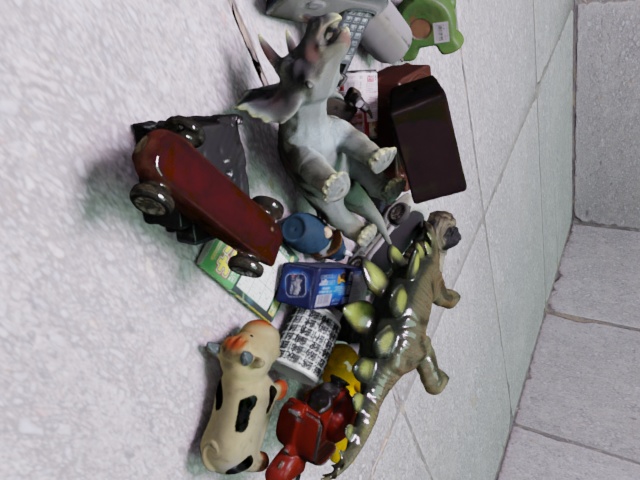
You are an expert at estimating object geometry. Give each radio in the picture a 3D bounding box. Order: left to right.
[{"bbox_3d":[0.146,-0.145,0.744,0.230,0.073,0.131,-69,142,-66],"label":"radio"}]

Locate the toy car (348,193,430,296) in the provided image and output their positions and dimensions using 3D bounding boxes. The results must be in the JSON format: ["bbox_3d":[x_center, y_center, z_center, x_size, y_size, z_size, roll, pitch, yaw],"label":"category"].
[{"bbox_3d":[0.117,0.011,0.947,0.073,0.056,0.201,34,95,-36],"label":"toy car"}]

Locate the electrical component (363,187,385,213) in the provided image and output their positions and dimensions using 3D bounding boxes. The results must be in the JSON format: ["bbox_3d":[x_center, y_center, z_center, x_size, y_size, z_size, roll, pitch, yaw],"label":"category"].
[{"bbox_3d":[0.074,-0.073,0.890,0.119,0.075,0.047,35,70,-51],"label":"electrical component"}]

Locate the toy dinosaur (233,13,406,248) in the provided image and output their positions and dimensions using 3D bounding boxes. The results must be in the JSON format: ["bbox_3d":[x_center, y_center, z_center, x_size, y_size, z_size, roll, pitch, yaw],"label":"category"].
[{"bbox_3d":[0.006,-0.105,0.715,0.131,0.192,0.404,-41,157,-9],"label":"toy dinosaur"}]

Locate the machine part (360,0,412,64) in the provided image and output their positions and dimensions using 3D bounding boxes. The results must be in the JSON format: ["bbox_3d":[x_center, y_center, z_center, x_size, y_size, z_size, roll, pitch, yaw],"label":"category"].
[{"bbox_3d":[0.076,-0.340,0.820,0.243,0.079,0.079,16,85,-57],"label":"machine part"}]

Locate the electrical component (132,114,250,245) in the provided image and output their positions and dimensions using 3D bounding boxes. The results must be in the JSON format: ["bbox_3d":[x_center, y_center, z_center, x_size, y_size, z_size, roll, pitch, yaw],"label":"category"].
[{"bbox_3d":[-0.133,-0.066,0.581,0.115,0.058,0.134,-27,120,-50],"label":"electrical component"}]

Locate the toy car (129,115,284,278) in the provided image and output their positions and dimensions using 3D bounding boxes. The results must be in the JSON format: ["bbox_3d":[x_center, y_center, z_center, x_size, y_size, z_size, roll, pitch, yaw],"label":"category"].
[{"bbox_3d":[-0.104,-0.034,0.531,0.202,0.053,0.089,43,53,-49],"label":"toy car"}]

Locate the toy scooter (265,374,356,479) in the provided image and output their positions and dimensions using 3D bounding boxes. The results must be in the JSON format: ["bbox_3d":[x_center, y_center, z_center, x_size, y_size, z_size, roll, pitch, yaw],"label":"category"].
[{"bbox_3d":[-0.009,0.239,0.713,0.184,0.075,0.135,-37,140,-46],"label":"toy scooter"}]

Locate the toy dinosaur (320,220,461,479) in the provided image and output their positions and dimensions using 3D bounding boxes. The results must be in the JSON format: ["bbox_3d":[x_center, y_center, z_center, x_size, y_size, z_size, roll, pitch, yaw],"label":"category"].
[{"bbox_3d":[0.109,0.137,0.783,0.198,0.105,0.471,52,44,-36],"label":"toy dinosaur"}]

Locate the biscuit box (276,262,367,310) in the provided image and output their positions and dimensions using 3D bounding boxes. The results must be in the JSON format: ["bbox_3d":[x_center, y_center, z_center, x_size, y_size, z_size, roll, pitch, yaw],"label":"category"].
[{"bbox_3d":[0.011,0.066,0.822,0.202,0.063,0.059,7,93,-63],"label":"biscuit box"}]

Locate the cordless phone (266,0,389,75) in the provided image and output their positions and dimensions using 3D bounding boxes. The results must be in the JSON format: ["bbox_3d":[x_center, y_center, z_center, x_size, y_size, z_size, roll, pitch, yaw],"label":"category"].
[{"bbox_3d":[-0.009,-0.267,0.705,0.146,0.089,0.184,-7,140,-32],"label":"cordless phone"}]

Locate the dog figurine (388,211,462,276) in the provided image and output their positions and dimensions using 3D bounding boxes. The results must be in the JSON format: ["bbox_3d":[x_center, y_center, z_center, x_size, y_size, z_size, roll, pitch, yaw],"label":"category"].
[{"bbox_3d":[0.177,0.043,1.017,0.172,0.121,0.190,-25,128,-36],"label":"dog figurine"}]

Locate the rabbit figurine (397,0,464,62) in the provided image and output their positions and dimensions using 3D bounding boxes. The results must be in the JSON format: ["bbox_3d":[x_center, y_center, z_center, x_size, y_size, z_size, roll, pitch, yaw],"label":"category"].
[{"bbox_3d":[0.182,-0.423,0.963,0.158,0.121,0.170,61,30,-36],"label":"rabbit figurine"}]

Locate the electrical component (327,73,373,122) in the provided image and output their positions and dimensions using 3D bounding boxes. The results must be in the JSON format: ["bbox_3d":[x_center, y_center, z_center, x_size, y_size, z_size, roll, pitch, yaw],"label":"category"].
[{"bbox_3d":[0.025,-0.179,0.773,0.102,0.045,0.078,-45,142,21],"label":"electrical component"}]

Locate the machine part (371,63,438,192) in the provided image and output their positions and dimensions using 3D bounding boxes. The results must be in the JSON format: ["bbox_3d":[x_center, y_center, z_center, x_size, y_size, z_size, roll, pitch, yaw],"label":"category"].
[{"bbox_3d":[0.144,-0.199,0.957,0.201,0.087,0.201,-40,129,-46],"label":"machine part"}]

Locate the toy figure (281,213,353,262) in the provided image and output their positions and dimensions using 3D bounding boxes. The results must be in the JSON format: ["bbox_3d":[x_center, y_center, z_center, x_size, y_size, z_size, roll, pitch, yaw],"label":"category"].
[{"bbox_3d":[0.000,-0.001,0.799,0.154,0.064,0.057,24,88,-61],"label":"toy figure"}]

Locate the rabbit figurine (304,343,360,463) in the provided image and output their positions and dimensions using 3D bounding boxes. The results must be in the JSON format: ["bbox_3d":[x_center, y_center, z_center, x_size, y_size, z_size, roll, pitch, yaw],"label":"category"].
[{"bbox_3d":[0.034,0.249,0.870,0.162,0.122,0.173,-3,99,-62],"label":"rabbit figurine"}]

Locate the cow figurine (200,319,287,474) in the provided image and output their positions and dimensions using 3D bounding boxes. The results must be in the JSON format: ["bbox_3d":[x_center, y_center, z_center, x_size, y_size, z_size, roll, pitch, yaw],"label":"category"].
[{"bbox_3d":[-0.101,0.196,0.682,0.127,0.086,0.195,31,72,-63],"label":"cow figurine"}]

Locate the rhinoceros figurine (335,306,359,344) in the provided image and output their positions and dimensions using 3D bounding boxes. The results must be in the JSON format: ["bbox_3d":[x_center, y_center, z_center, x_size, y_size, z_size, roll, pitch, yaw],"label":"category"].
[{"bbox_3d":[0.105,0.149,0.943,0.190,0.112,0.073,12,86,-40],"label":"rhinoceros figurine"}]
